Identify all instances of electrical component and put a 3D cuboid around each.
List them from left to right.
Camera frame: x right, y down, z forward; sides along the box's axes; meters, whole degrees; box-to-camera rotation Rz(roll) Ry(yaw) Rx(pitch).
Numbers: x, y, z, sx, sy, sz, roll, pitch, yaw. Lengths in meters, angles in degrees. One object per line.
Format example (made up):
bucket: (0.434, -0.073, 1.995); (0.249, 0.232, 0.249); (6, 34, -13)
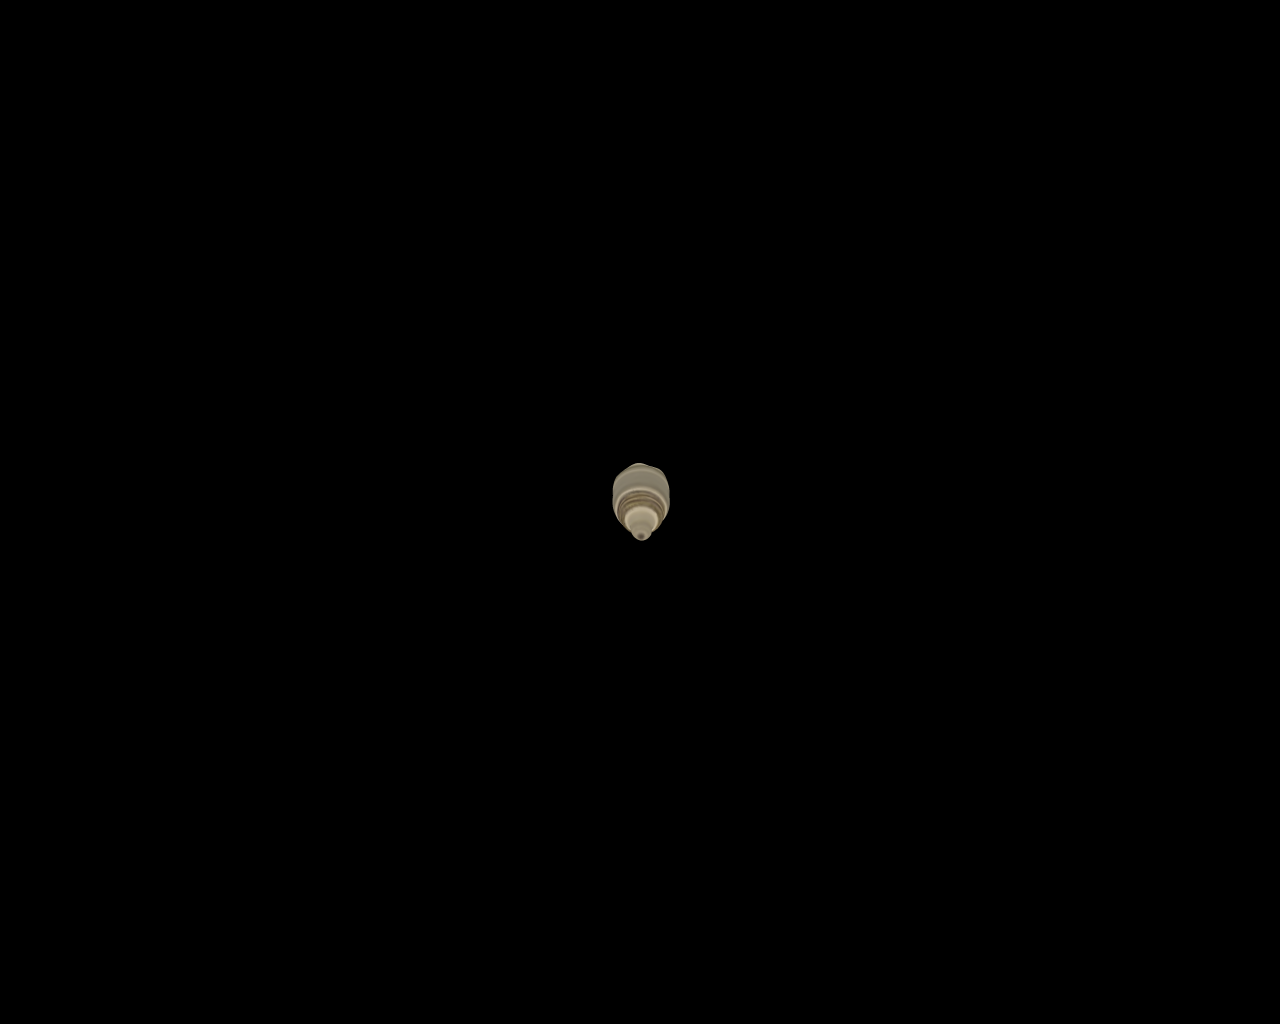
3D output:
electrical component: (0.001, -0.003, 0.650); (0.035, 0.035, 0.061); (0, 35, 0)
